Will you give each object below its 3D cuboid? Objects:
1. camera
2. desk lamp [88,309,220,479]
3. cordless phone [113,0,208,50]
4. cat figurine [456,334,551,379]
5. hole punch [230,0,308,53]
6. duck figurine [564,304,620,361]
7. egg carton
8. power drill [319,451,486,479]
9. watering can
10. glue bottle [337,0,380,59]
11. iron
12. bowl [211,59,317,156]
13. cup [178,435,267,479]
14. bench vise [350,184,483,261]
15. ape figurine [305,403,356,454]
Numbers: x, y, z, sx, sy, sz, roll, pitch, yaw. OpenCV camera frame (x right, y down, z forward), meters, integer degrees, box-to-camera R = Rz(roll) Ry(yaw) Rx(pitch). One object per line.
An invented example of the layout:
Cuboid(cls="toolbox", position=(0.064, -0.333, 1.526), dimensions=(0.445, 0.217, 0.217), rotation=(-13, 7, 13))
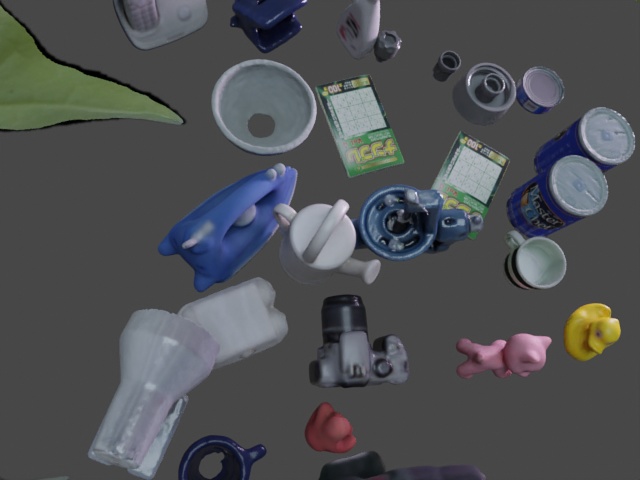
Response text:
Cuboid(cls="camera", position=(0.057, 0.151, 0.859), dimensions=(0.143, 0.100, 0.137), rotation=(-1, 75, -12))
Cuboid(cls="desk lamp", position=(-0.216, 0.202, 0.727), dimensions=(0.118, 0.213, 0.203), rotation=(22, 71, -5))
Cuboid(cls="cordless phone", position=(-0.253, -0.397, 0.898), dimensions=(0.148, 0.185, 0.094), rotation=(-32, 83, -18))
Cuboid(cls="cat figurine", position=(0.291, 0.181, 0.893), dimensions=(0.128, 0.117, 0.067), rotation=(0, 75, -12))
Cuboid(cls="hole punch", position=(-0.090, -0.396, 0.983), dimensions=(0.109, 0.091, 0.101), rotation=(-41, 86, -19))
Cuboid(cls="duck figurine", position=(0.464, 0.150, 0.955), dimensions=(0.077, 0.086, 0.105), rotation=(36, 71, 0))
Cuboid(cls="egg carton", position=(-0.127, 0.124, 0.844), dimensions=(0.150, 0.069, 0.107), rotation=(-22, 80, -17))
Cuboid(cls="power drill", position=(0.075, 0.333, 0.757), dimensions=(0.230, 0.208, 0.075), rotation=(-12, 77, -15))
Cuboid(cls="watering can", position=(0.009, 0.001, 0.841), dimensions=(0.173, 0.194, 0.101), rotation=(15, 72, -7))
Cuboid(cls="glue bottle", position=(0.075, -0.384, 0.972), dimensions=(0.037, 0.173, 0.078), rotation=(-33, 84, -18))
Cuboid(cls="iron", position=(-0.116, -0.048, 0.855), dimensions=(0.118, 0.141, 0.259), rotation=(44, 71, 2))
Cuboid(cls="bowl", position=(-0.094, -0.205, 0.938), dimensions=(0.167, 0.074, 0.167), rotation=(3, 74, -11))
Cuboid(cls="cup", position=(-0.132, 0.306, 0.779), dimensions=(0.118, 0.095, 0.091), rotation=(-21, 80, -16))
Cuboid(cls="bench vise", position=(0.156, -0.043, 0.871), dimensions=(0.208, 0.219, 0.121), rotation=(-19, 79, -16))
Cuboid(cls="ape figurine", position=(0.018, 0.272, 0.823), dimensions=(0.076, 0.092, 0.078), rotation=(-14, 78, -15))
